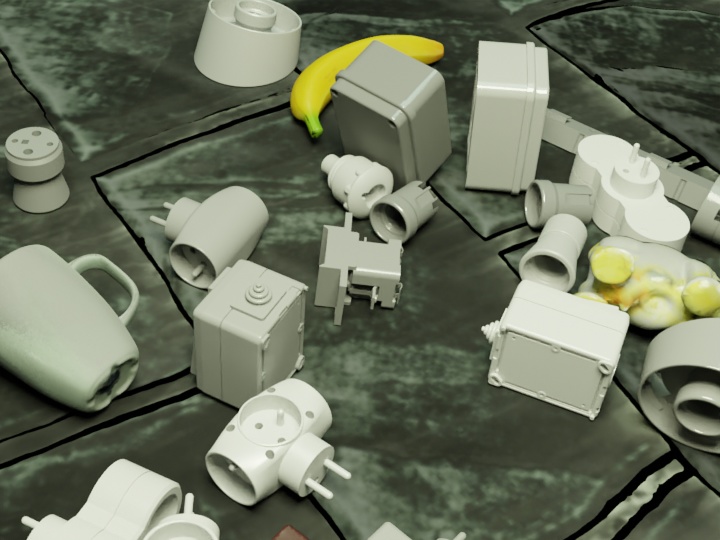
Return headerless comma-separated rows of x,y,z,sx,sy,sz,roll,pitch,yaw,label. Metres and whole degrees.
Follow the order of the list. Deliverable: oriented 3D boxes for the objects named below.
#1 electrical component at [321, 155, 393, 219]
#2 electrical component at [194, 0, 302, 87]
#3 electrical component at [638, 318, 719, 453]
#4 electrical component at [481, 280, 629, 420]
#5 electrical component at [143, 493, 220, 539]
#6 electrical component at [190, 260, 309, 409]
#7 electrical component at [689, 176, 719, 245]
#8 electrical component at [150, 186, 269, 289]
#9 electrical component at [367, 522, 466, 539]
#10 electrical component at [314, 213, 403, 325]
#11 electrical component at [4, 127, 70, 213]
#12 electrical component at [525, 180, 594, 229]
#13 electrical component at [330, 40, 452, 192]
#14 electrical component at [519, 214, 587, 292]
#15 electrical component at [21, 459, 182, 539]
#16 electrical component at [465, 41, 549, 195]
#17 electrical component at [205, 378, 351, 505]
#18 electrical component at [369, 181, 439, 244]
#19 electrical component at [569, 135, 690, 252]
-0.007,-0.075,0.889,0.048,0.048,0.062,-28,47,-30,electrical component
-0.106,-0.222,1.033,0.099,0.064,0.099,11,33,-7,electrical component
0.240,0.076,0.723,0.099,0.099,0.064,21,52,15,electrical component
0.135,0.051,0.761,0.096,0.061,0.061,19,46,13,electrical component
-0.099,0.165,0.608,0.043,0.077,0.079,2,43,-4,electrical component
-0.077,0.040,0.725,0.061,0.096,0.061,22,46,17,electrical component
0.306,-0.045,0.884,0.047,0.055,0.055,30,49,18,electrical component
-0.124,-0.032,0.832,0.079,0.043,0.077,22,46,16,electrical component
0.045,0.183,0.626,0.083,0.047,0.076,34,51,26,electrical component
0.000,0.000,0.814,0.064,0.042,0.081,7,45,-4,electrical component
-0.258,-0.080,0.859,0.045,0.055,0.045,3,44,-3,electrical component
0.165,-0.054,0.889,0.046,0.040,0.040,1,44,-14,electrical component
0.026,-0.122,0.887,0.078,0.113,0.057,32,68,25,electrical component
0.155,-0.015,0.847,0.044,0.044,0.065,20,41,14,electrical component
-0.170,0.165,0.618,0.074,0.052,0.138,21,46,14,electrical component
0.123,-0.128,0.908,0.057,0.113,0.078,5,44,3,electrical component
-0.043,0.118,0.686,0.079,0.044,0.077,29,49,23,electrical component
0.037,-0.047,0.869,0.040,0.040,0.046,31,44,24,electrical component
0.224,-0.069,0.885,0.052,0.073,0.138,-9,46,-15,electrical component
